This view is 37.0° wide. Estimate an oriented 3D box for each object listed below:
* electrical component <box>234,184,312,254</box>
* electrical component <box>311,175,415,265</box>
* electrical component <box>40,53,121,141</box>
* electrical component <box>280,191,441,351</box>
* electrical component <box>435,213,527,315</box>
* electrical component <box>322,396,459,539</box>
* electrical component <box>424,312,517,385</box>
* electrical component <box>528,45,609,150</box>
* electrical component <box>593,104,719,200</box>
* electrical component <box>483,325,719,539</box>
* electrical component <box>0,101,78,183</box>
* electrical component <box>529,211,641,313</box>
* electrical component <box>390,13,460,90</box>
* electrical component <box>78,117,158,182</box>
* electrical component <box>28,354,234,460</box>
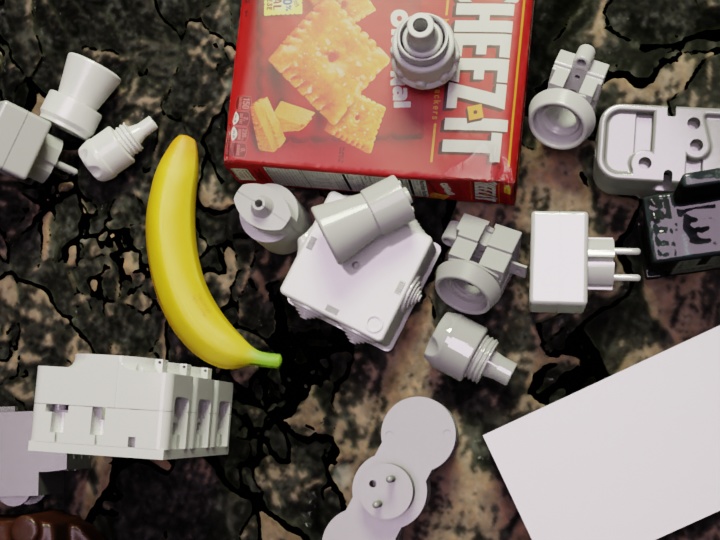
[{"bbox_3d":[-0.064,-0.039,0.780,0.043,0.081,0.043,-1,81,8],"label":"electrical component"},{"bbox_3d":[0.005,-0.037,0.740,0.065,0.044,0.044,-27,78,-2],"label":"electrical component"},{"bbox_3d":[-0.218,-0.134,0.837,0.045,0.045,0.055,25,86,12],"label":"electrical component"},{"bbox_3d":[0.000,0.000,0.781,0.100,0.048,0.099,26,85,12],"label":"electrical component"},{"bbox_3d":[0.083,-0.002,0.762,0.066,0.048,0.055,20,58,16],"label":"electrical component"},{"bbox_3d":[0.020,0.151,0.740,0.052,0.073,0.138,28,86,12],"label":"electrical component"},{"bbox_3d":[0.080,0.060,0.762,0.062,0.043,0.043,28,86,11],"label":"electrical component"},{"bbox_3d":[0.149,-0.119,0.768,0.048,0.066,0.055,21,51,11],"label":"electrical component"},{"bbox_3d":[0.214,-0.081,0.756,0.095,0.059,0.053,4,81,9],"label":"electrical component"},{"bbox_3d":[0.191,0.121,0.726,0.186,0.060,0.105,-25,78,4],"label":"electrical component"},{"bbox_3d":[-0.254,-0.091,0.826,0.076,0.083,0.047,26,84,-27],"label":"electrical component"},{"bbox_3d":[0.159,-0.004,0.759,0.077,0.047,0.065,1,81,9],"label":"electrical component"},{"bbox_3d":[0.042,-0.152,0.720,0.048,0.062,0.048,-1,80,7],"label":"electrical component"},{"bbox_3d":[-0.185,-0.097,0.832,0.061,0.035,0.035,-35,78,-1],"label":"electrical component"},{"bbox_3d":[-0.150,0.094,0.736,0.089,0.150,0.061,2,82,9],"label":"electrical component"}]
